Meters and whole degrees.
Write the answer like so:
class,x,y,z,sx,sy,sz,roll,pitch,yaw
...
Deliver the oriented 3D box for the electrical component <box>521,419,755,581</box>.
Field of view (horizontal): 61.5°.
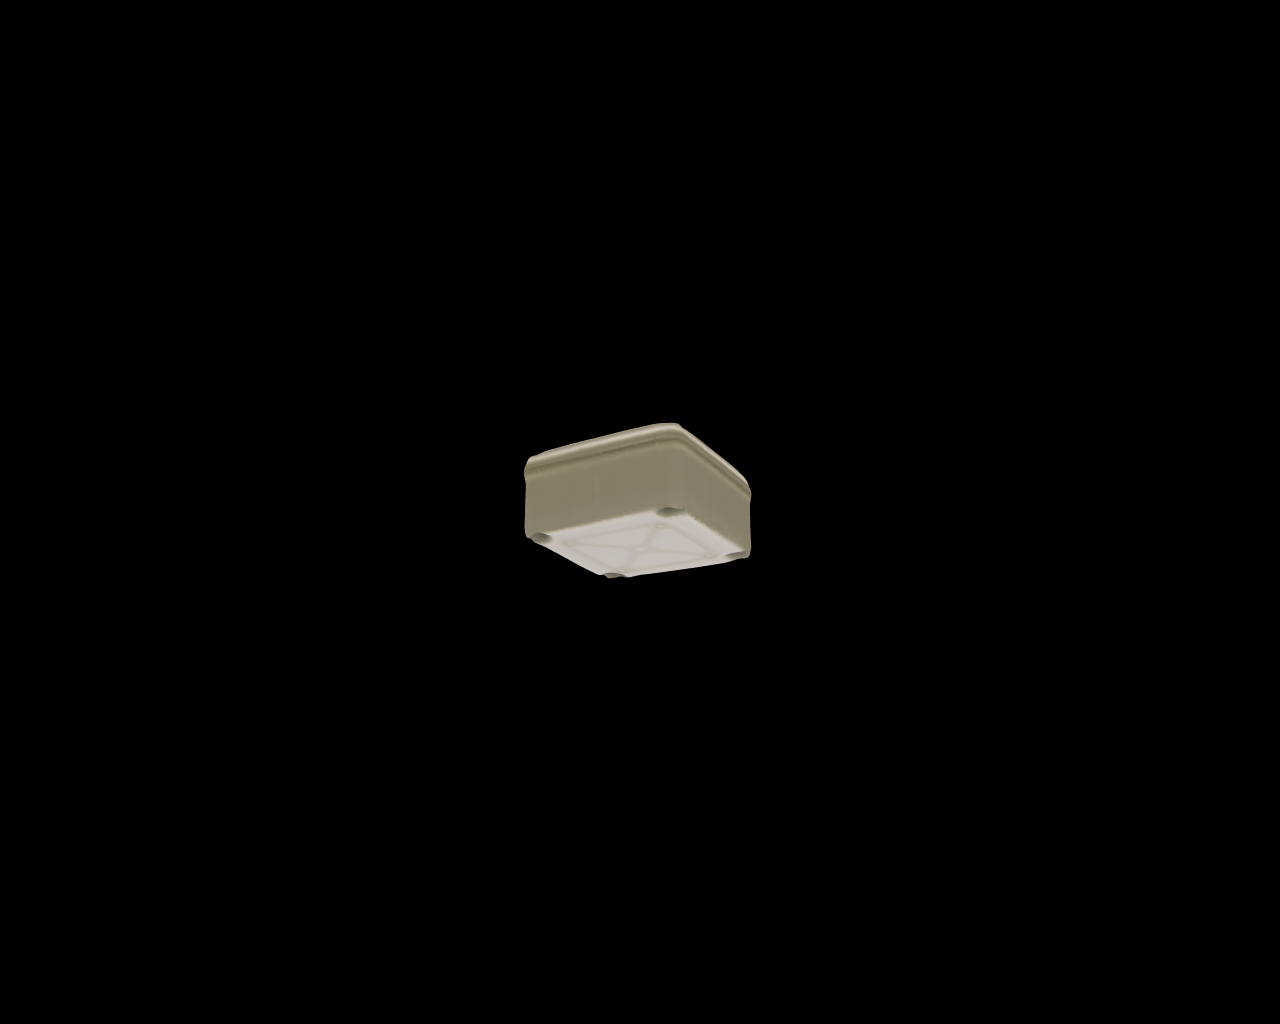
class,x,y,z,sx,sy,sz,roll,pitch,yaw
electrical component,0.001,-0.003,0.650,0.108,0.056,0.108,-11,-23,27
